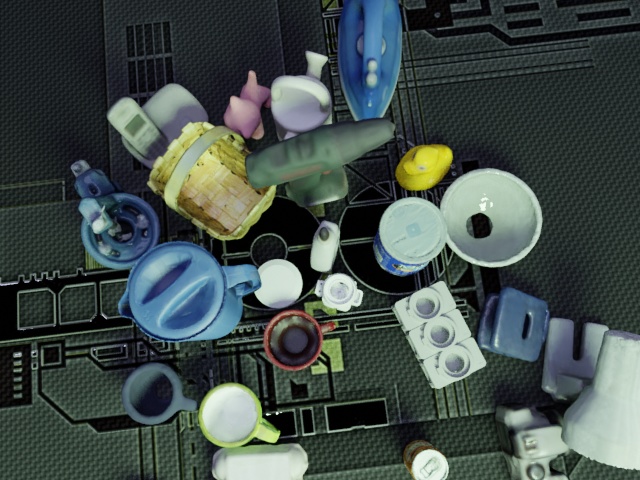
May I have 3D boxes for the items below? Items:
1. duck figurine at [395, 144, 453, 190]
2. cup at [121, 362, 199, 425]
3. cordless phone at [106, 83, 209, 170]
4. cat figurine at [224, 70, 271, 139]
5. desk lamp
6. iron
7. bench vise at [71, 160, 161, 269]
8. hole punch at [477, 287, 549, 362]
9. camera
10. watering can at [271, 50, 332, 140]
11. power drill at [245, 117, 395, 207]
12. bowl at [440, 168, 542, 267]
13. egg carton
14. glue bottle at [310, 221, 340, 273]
[{"bbox_3d":[0.181,-0.135,0.979,0.104,0.086,0.077,-28,79,-5],"label":"duck figurine"},{"bbox_3d":[-0.240,0.243,0.903,0.117,0.095,0.092,15,79,4],"label":"cup"},{"bbox_3d":[-0.271,-0.205,0.949,0.094,0.185,0.148,35,81,8],"label":"cordless phone"},{"bbox_3d":[-0.127,-0.228,0.986,0.067,0.118,0.128,12,79,4],"label":"cat figurine"},{"bbox_3d":[0.406,0.213,0.839,0.118,0.213,0.203,8,79,3],"label":"desk lamp"},{"bbox_3d":[0.089,-0.329,0.992,0.118,0.141,0.258,1,78,1],"label":"iron"},{"bbox_3d":[-0.346,-0.039,0.899,0.207,0.220,0.121,36,81,8],"label":"bench vise"},{"bbox_3d":[0.317,0.134,0.919,0.101,0.091,0.109,14,79,4],"label":"hole punch"},{"bbox_3d":[0.355,0.316,0.876,0.137,0.101,0.143,-11,78,-1],"label":"camera"},{"bbox_3d":[-0.031,-0.227,0.946,0.101,0.194,0.173,-5,78,0],"label":"watering can"},{"bbox_3d":[0.000,-0.122,0.917,0.229,0.208,0.075,-15,78,-2],"label":"power drill"},{"bbox_3d":[0.278,-0.031,0.962,0.167,0.075,0.167,0,78,1],"label":"bowl"},{"bbox_3d":[-0.092,0.373,0.887,0.150,0.069,0.107,-4,78,0],"label":"egg carton"},{"bbox_3d":[0.008,0.003,0.909,0.037,0.173,0.078,15,79,4],"label":"glue bottle"}]
